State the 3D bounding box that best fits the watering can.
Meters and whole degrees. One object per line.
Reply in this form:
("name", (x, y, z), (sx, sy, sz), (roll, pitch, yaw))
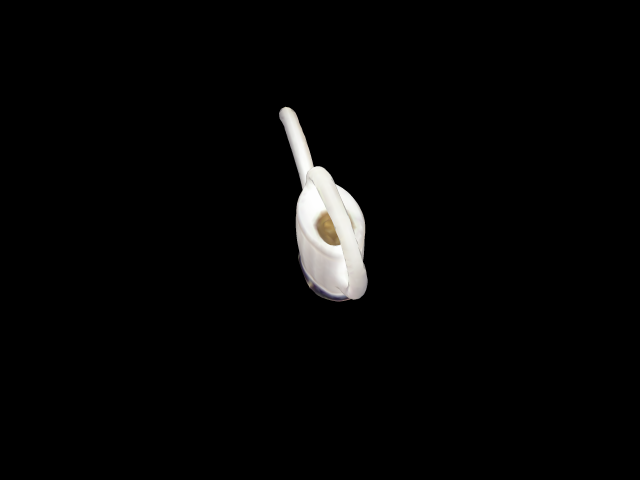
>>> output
("watering can", (0.003, -0.043, 0.850), (0.104, 0.355, 0.219), (-15, -34, -10))
